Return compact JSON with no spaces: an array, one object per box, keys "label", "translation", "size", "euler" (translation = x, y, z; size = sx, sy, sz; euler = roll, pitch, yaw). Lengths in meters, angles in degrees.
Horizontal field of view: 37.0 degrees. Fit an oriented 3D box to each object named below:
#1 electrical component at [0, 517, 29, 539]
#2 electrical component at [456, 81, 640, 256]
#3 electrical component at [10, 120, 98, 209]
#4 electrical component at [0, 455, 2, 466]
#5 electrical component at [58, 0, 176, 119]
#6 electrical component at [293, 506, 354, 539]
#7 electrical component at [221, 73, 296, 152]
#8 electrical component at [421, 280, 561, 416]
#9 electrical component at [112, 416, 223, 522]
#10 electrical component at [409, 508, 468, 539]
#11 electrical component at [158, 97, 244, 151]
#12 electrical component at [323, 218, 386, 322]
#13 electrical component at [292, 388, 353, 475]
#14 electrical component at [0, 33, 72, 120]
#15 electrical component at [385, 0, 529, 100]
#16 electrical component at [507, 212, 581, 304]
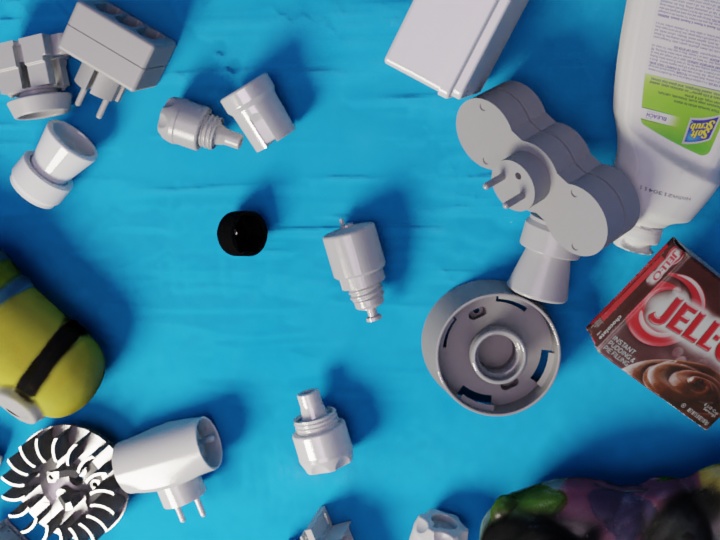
[{"label":"electrical component","translation":[-0.307,0.263,0.910],"size":[0.096,0.061,0.061],"euler":[44,108,-1]},{"label":"electrical component","translation":[0.114,-0.063,0.719],"size":[0.138,0.074,0.052],"euler":[47,145,19]},{"label":"electrical component","translation":[-0.235,-0.080,0.824],"size":[0.045,0.045,0.055],"euler":[44,108,-1]},{"label":"electrical component","translation":[-0.348,0.154,0.902],"size":[0.081,0.043,0.043],"euler":[29,107,4]},{"label":"electrical component","translation":[-0.187,-0.150,0.797],"size":[0.066,0.047,0.076],"euler":[31,108,2]},{"label":"electrical component","translation":[-0.033,0.236,0.857],"size":[0.064,0.042,0.081],"euler":[-18,98,17]},{"label":"electrical component","translation":[-0.073,-0.114,0.786],"size":[0.040,0.040,0.046],"euler":[-28,102,16]},{"label":"electrical component","translation":[0.097,0.058,0.790],"size":[0.099,0.064,0.099],"euler":[0,97,-1]},{"label":"electrical component","translation":[-0.148,0.164,0.863],"size":[0.077,0.044,0.079],"euler":[-18,99,15]},{"label":"electrical component","translation":[0.057,0.221,0.835],"size":[0.043,0.043,0.062],"euler":[19,107,7]},{"label":"electrical component","translation":[-0.117,-0.105,0.800],"size":[0.061,0.035,0.035],"euler":[19,106,4]},{"label":"electrical component","translation":[0.000,0.000,0.797],"size":[0.040,0.040,0.078],"euler":[-14,100,14]},{"label":"electrical component","translation":[-0.032,0.123,0.830],"size":[0.043,0.043,0.062],"euler":[-14,98,14]},{"label":"electrical component","translation":[-0.245,-0.144,0.812],"size":[0.066,0.048,0.055],"euler":[-10,93,14]},{"label":"electrical component","translation":[0.072,-0.173,0.706],"size":[0.056,0.109,0.108],"euler":[29,107,6]},{"label":"electrical component","translation":[0.133,-0.009,0.765],"size":[0.045,0.045,0.055],"euler":[16,105,8]}]
